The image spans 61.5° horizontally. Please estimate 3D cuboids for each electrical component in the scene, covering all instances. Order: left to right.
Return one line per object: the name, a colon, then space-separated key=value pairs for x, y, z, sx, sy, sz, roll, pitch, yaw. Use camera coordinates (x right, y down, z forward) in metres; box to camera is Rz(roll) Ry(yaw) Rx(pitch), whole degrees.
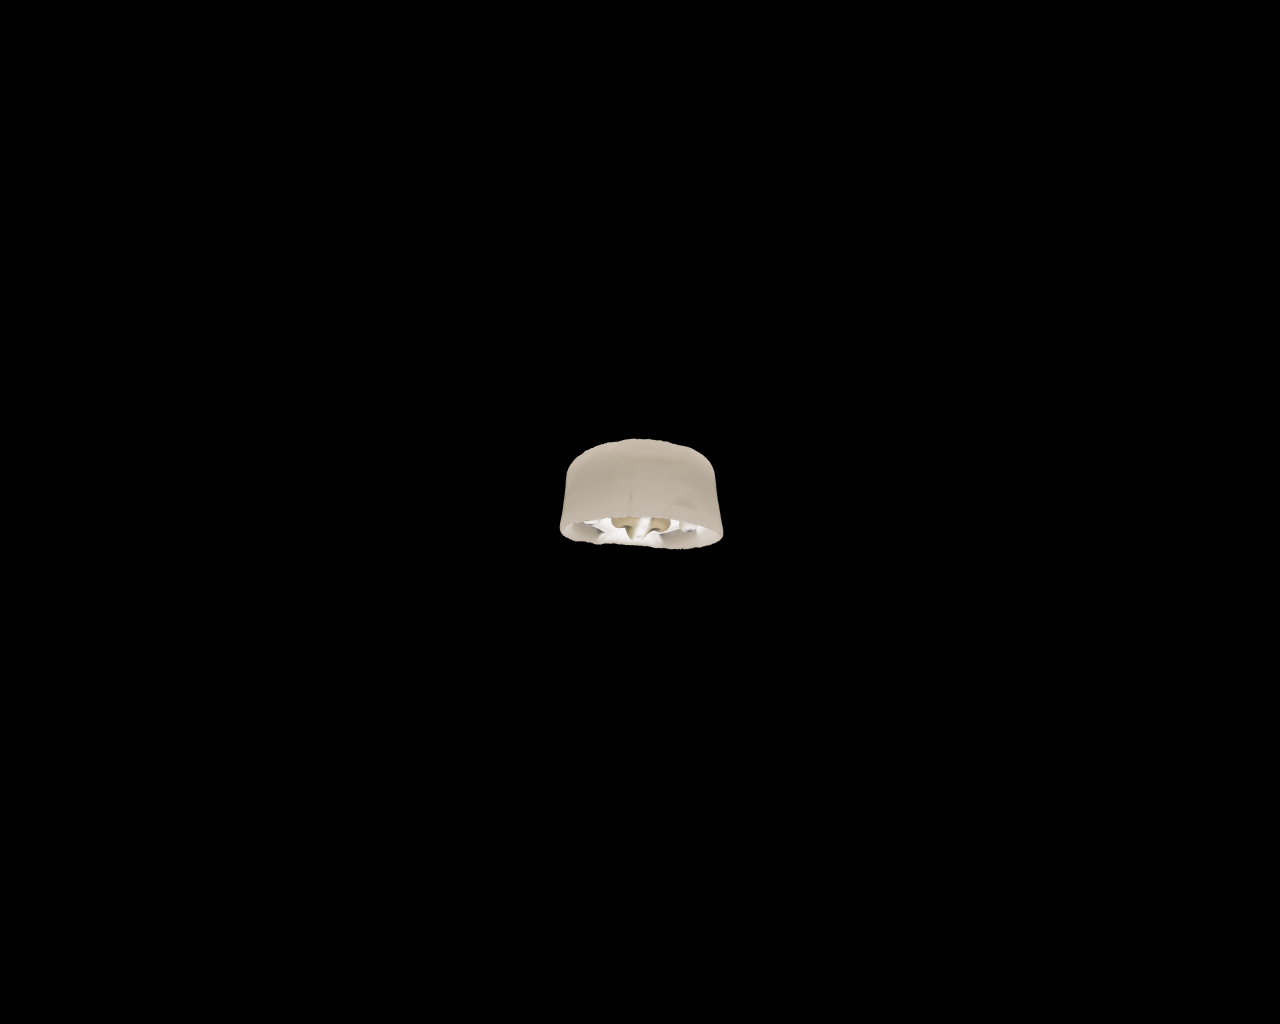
electrical component: x=0.001 y=-0.003 z=0.650 sx=0.099 sy=0.064 sz=0.099 roll=0 pitch=-25 yaw=0
